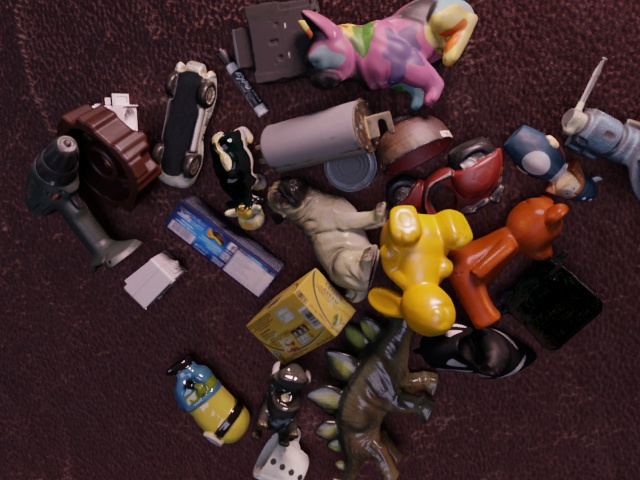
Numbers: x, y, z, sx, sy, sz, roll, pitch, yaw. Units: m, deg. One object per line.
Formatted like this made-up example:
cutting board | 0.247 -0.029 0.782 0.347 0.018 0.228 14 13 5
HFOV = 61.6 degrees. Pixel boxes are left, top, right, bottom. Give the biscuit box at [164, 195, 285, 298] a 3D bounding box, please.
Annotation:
biscuit box | -0.158 0.008 0.899 0.203 0.063 0.059 38 107 -1

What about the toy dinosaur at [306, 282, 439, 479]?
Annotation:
toy dinosaur | 0.094 0.237 0.896 0.199 0.105 0.471 24 96 7

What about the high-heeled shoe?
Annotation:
high-heeled shoe | 0.254 0.162 0.800 0.249 0.145 0.086 3 74 -18

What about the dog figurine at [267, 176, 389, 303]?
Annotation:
dog figurine | -0.001 -0.004 0.842 0.191 0.121 0.172 11 77 11

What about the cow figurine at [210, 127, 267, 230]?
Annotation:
cow figurine | -0.127 -0.091 0.851 0.068 0.098 0.167 -14 101 6

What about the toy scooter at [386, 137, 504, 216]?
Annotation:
toy scooter | 0.203 -0.063 0.817 0.184 0.075 0.135 -26 100 17

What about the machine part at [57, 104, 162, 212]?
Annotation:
machine part | -0.338 -0.130 0.859 0.180 0.056 0.179 21 139 20

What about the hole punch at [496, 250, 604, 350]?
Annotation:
hole punch | 0.362 0.097 0.834 0.142 0.092 0.116 -49 62 19

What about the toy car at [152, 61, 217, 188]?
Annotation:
toy car | -0.217 -0.184 0.865 0.074 0.056 0.201 19 105 11

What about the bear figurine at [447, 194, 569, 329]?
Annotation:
bear figurine | 0.286 0.024 0.805 0.196 0.120 0.131 -29 101 10

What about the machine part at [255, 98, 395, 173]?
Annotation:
machine part | -0.002 -0.151 0.796 0.243 0.079 0.079 -7 104 36

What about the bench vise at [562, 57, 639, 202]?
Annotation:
bench vise | 0.436 -0.110 0.691 0.223 0.241 0.129 33 104 -17

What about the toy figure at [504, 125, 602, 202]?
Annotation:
toy figure | 0.343 -0.104 0.792 0.154 0.064 0.058 40 71 0

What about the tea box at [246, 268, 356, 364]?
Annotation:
tea box | -0.034 0.127 0.867 0.098 0.068 0.169 48 139 -5

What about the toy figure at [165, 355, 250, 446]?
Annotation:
toy figure | -0.201 0.289 0.968 0.089 0.082 0.180 -32 94 17

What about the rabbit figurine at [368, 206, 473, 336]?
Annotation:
rabbit figurine | 0.133 0.056 0.756 0.122 0.173 0.162 5 150 -29

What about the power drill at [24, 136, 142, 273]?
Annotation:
power drill | -0.390 -0.048 0.874 0.232 0.086 0.207 -17 120 46

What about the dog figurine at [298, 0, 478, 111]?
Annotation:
dog figurine | 0.080 -0.277 0.739 0.219 0.108 0.191 23 101 -12

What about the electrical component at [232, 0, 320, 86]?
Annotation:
electrical component | -0.062 -0.295 0.810 0.134 0.058 0.114 -7 101 10

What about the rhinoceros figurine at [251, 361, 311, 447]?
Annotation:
rhinoceros figurine | -0.063 0.275 0.908 0.073 0.112 0.190 17 138 -5
